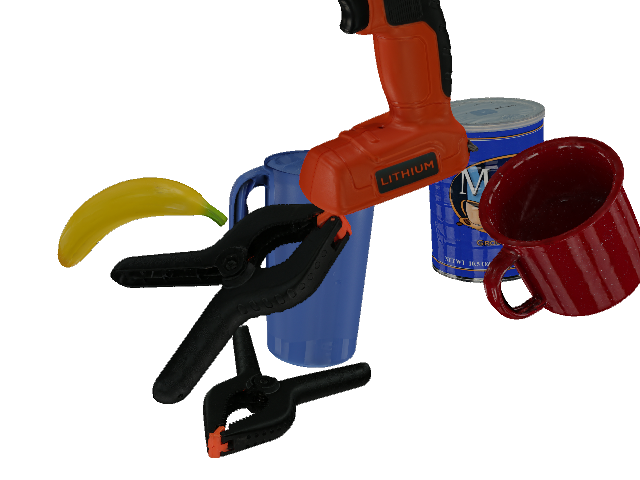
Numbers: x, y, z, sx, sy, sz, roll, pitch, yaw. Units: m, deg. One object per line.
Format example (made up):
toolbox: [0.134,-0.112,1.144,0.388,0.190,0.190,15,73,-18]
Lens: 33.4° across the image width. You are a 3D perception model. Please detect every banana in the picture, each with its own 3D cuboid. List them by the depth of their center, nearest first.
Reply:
banana: [-0.186,-0.021,1.015,0.198,0.069,0.037,-13,19,28]

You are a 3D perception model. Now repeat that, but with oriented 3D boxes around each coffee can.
coffee can: [0.146,-0.046,0.938,0.103,0.140,0.103,-5,19,1]

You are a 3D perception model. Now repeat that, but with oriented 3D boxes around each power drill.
power drill: [0.020,-0.111,0.596,0.184,0.188,0.057,-19,36,-22]

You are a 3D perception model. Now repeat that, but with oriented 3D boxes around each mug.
mug: [0.151,0.003,0.679,0.093,0.117,0.081,28,-21,50]

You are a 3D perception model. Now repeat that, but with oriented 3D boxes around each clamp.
clamp: [-0.056,0.034,0.711,0.171,0.120,0.039,-24,-31,9]
clamp: [-0.048,0.159,1.097,0.165,0.036,0.209,11,27,16]

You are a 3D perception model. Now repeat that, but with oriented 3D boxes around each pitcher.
pitcher: [-0.015,0.021,1.248,0.149,0.243,0.144,11,19,23]
